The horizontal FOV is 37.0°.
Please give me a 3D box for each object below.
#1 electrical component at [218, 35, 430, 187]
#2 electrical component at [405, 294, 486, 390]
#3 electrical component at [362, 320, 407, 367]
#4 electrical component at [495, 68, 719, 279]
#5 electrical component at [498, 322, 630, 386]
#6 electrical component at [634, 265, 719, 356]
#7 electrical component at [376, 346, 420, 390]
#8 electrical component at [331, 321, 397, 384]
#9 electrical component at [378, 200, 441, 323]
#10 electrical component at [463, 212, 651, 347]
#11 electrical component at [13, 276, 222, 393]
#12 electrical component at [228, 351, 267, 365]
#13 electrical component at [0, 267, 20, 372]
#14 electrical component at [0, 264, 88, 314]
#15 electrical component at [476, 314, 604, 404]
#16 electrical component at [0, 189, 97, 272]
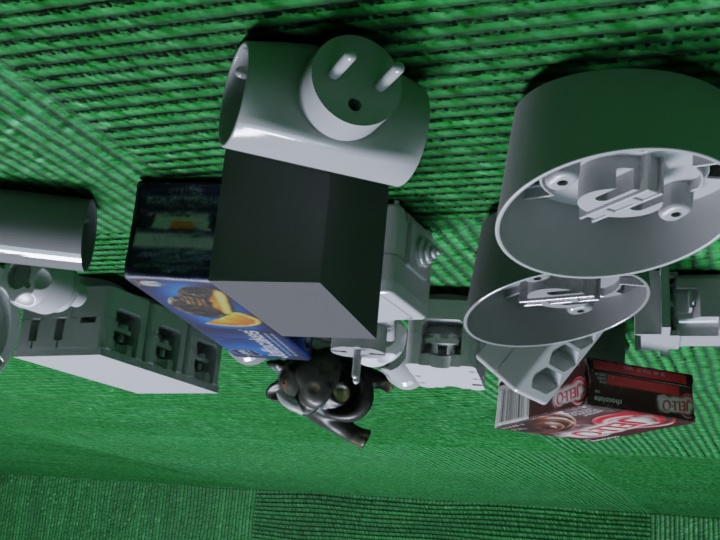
[{"bbox_3d":[-0.008,-0.067,0.423,0.077,0.043,0.079,11,163,-19],"label":"electrical component"},{"bbox_3d":[0.065,0.051,0.788,0.050,0.055,0.089,2,164,12],"label":"electrical component"},{"bbox_3d":[0.010,0.055,0.842,0.043,0.043,0.062,9,165,-12],"label":"electrical component"},{"bbox_3d":[0.107,-0.039,0.445,0.099,0.064,0.099,5,164,1],"label":"electrical component"},{"bbox_3d":[0.149,0.059,0.799,0.100,0.048,0.099,3,164,6],"label":"electrical component"},{"bbox_3d":[0.206,0.026,0.681,0.064,0.042,0.081,-2,163,15],"label":"electrical component"},{"bbox_3d":[0.034,0.077,0.920,0.040,0.040,0.046,-3,156,27],"label":"electrical component"},{"bbox_3d":[0.000,0.038,0.726,0.047,0.075,0.083,4,164,3],"label":"electrical component"},{"bbox_3d":[0.000,0.000,0.621,0.096,0.061,0.062,-2,163,23],"label":"electrical component"},{"bbox_3d":[0.109,0.004,0.590,0.099,0.064,0.099,6,161,2],"label":"electrical component"},{"bbox_3d":[-0.190,0.056,0.874,0.089,0.061,0.150,-4,162,28],"label":"electrical component"},{"bbox_3d":[-0.095,0.052,0.874,0.040,0.040,0.046,0,157,17],"label":"electrical component"},{"bbox_3d":[-0.308,0.036,0.771,0.060,0.108,0.108,0,164,39],"label":"electrical component"},{"bbox_3d":[-0.220,0.011,0.762,0.043,0.043,0.062,-3,163,26],"label":"electrical component"},{"bbox_3d":[0.106,0.026,0.674,0.076,0.083,0.047,41,-172,36],"label":"electrical component"},{"bbox_3d":[-0.199,-0.025,0.630,0.081,0.043,0.043,6,164,-3],"label":"electrical component"}]
